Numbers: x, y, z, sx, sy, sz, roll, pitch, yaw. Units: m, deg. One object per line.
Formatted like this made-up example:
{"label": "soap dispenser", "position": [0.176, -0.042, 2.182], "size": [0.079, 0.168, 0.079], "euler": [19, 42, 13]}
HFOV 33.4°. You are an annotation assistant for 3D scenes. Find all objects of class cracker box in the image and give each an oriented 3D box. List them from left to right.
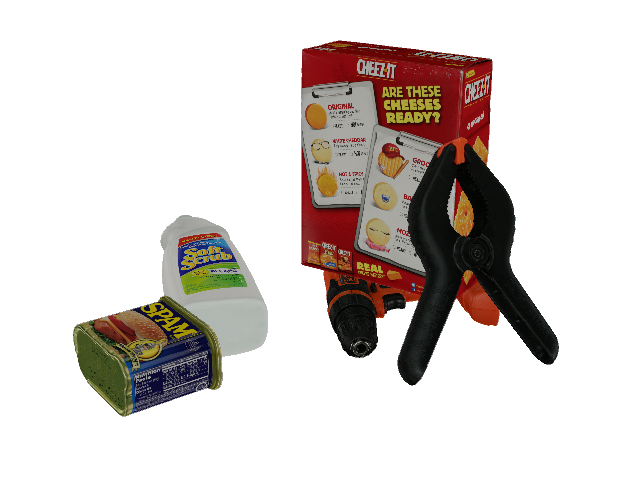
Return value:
{"label": "cracker box", "position": [0.067, -0.067, 0.980], "size": [0.164, 0.214, 0.072], "euler": [13, 24, 30]}

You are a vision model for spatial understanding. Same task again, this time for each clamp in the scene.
{"label": "clamp", "position": [0.093, 0.018, 0.741], "size": [0.120, 0.171, 0.039], "euler": [-15, -3, -25]}

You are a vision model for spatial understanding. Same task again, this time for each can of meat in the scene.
{"label": "can of meat", "position": [-0.141, 0.093, 0.863], "size": [0.083, 0.057, 0.102], "euler": [-16, 27, -32]}

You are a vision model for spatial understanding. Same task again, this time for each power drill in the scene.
{"label": "power drill", "position": [0.100, 0.066, 1.188], "size": [0.187, 0.057, 0.184], "euler": [-4, 28, -5]}

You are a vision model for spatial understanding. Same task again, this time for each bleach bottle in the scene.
{"label": "bleach bottle", "position": [-0.132, 0.035, 1.151], "size": [0.102, 0.068, 0.251], "euler": [-6, 26, -16]}
